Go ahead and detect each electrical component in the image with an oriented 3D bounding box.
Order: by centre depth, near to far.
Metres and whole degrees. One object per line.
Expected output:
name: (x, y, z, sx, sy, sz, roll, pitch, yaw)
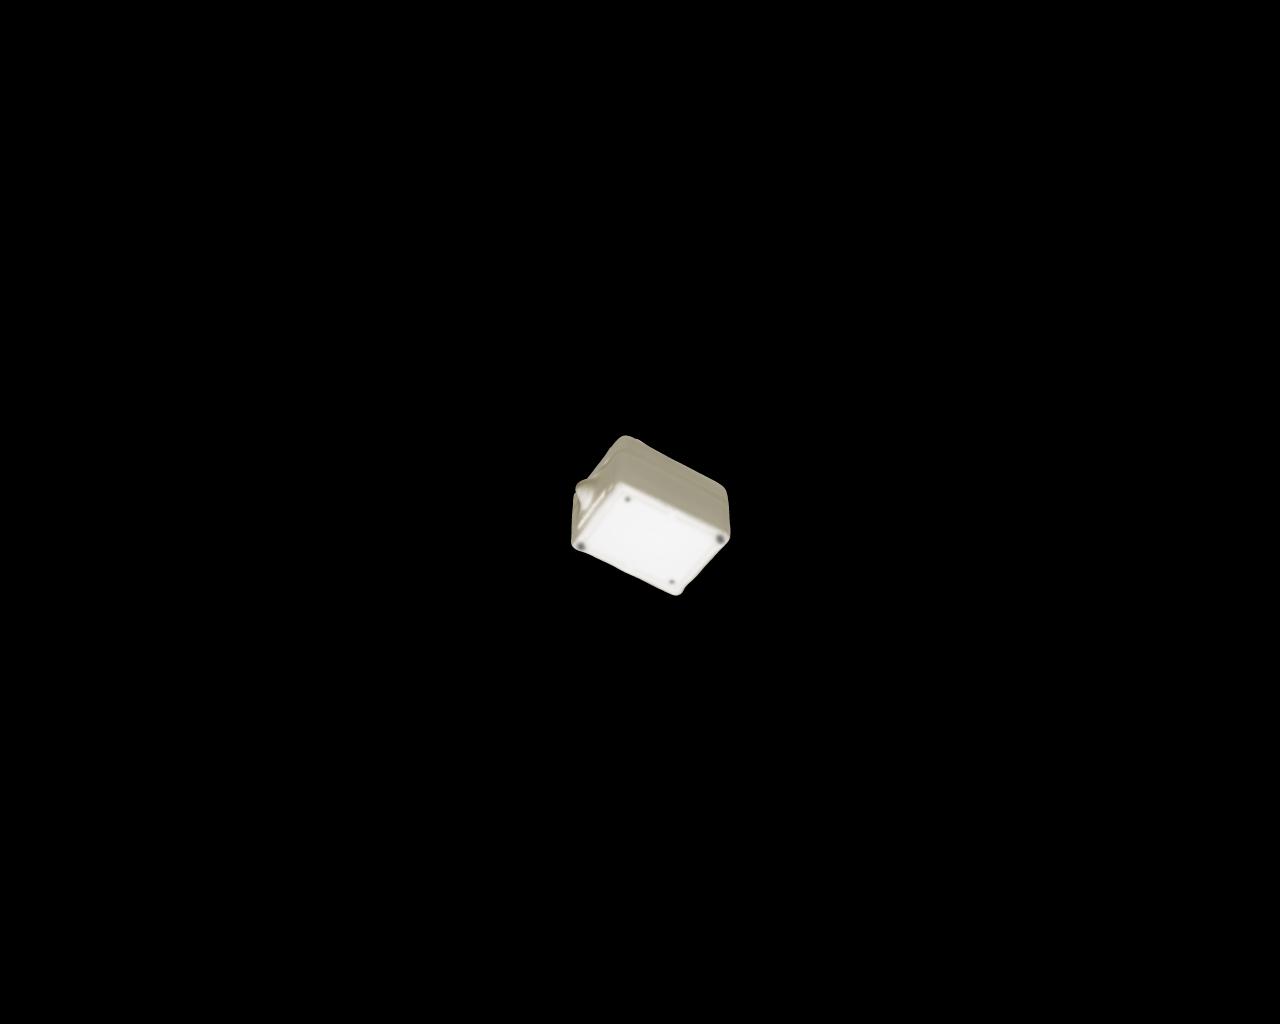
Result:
electrical component: (0.001, -0.003, 0.650, 0.096, 0.061, 0.061, 27, 33, -19)
